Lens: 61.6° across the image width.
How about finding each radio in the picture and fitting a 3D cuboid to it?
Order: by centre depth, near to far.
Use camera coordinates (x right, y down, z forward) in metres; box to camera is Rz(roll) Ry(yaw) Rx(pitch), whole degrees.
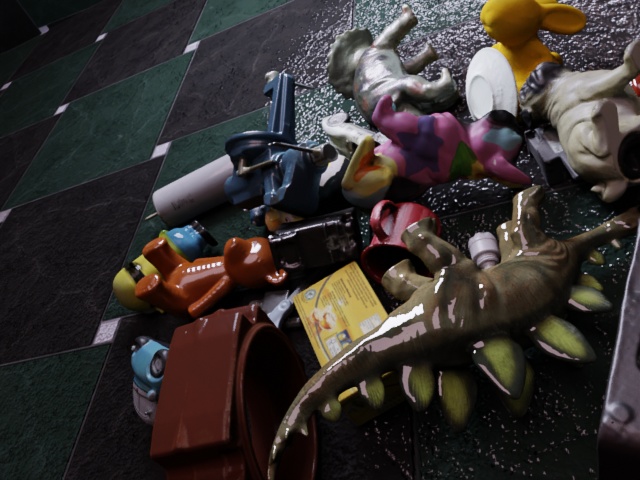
[{"bbox_3d":[0.290,0.100,0.454,0.073,0.131,0.229,6,55,33],"label":"radio"}]

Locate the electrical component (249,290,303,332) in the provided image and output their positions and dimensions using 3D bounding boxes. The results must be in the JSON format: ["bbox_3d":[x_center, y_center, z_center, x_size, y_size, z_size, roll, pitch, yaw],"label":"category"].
[{"bbox_3d":[-0.062,0.102,0.752,0.094,0.021,0.063,-7,48,25],"label":"electrical component"}]

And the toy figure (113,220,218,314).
[{"bbox_3d":[-0.256,0.040,0.880,0.180,0.089,0.082,-46,35,-10],"label":"toy figure"}]

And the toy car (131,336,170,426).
[{"bbox_3d":[-0.195,0.190,0.697,0.162,0.109,0.103,6,72,46],"label":"toy car"}]

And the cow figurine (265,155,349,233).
[{"bbox_3d":[-0.004,-0.062,0.840,0.167,0.068,0.098,-47,49,-13],"label":"cow figurine"}]

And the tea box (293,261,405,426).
[{"bbox_3d":[0.043,0.117,0.638,0.098,0.068,0.170,-29,41,3],"label":"tea box"}]

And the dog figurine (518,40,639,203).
[{"bbox_3d":[0.303,-0.131,0.637,0.172,0.121,0.191,-61,20,-6],"label":"dog figurine"}]

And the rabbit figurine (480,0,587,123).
[{"bbox_3d":[0.297,-0.282,0.778,0.162,0.173,0.122,-31,38,9],"label":"rabbit figurine"}]

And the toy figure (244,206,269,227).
[{"bbox_3d":[-0.066,-0.080,0.900,0.064,0.057,0.154,10,62,45],"label":"toy figure"}]

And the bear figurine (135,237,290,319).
[{"bbox_3d":[-0.151,0.040,0.790,0.196,0.131,0.120,-26,41,18],"label":"bear figurine"}]

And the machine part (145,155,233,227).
[{"bbox_3d":[-0.216,-0.091,0.986,0.243,0.079,0.079,-24,43,9],"label":"machine part"}]

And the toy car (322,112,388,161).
[{"bbox_3d":[0.070,-0.149,0.864,0.056,0.073,0.202,-44,43,-9],"label":"toy car"}]

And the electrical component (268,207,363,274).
[{"bbox_3d":[-0.002,-0.002,0.742,0.115,0.058,0.134,-11,10,8],"label":"electrical component"}]

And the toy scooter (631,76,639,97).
[{"bbox_3d":[0.427,-0.152,0.648,0.135,0.075,0.184,-10,50,24],"label":"toy scooter"}]

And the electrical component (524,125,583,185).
[{"bbox_3d":[0.322,-0.108,0.691,0.075,0.047,0.119,-25,43,10],"label":"electrical component"}]

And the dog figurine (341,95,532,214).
[{"bbox_3d":[0.159,-0.095,0.707,0.219,0.108,0.191,25,94,12],"label":"dog figurine"}]

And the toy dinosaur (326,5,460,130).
[{"bbox_3d":[0.120,-0.253,0.909,0.192,0.131,0.405,-31,45,22],"label":"toy dinosaur"}]

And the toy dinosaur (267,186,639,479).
[{"bbox_3d":[0.146,0.074,0.535,0.471,0.105,0.199,-23,54,-9],"label":"toy dinosaur"}]

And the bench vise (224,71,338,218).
[{"bbox_3d":[-0.061,-0.148,0.786,0.224,0.129,0.240,-23,60,56],"label":"bench vise"}]

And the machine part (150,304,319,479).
[{"bbox_3d":[-0.073,0.184,0.548,0.087,0.200,0.201,-17,44,14],"label":"machine part"}]
